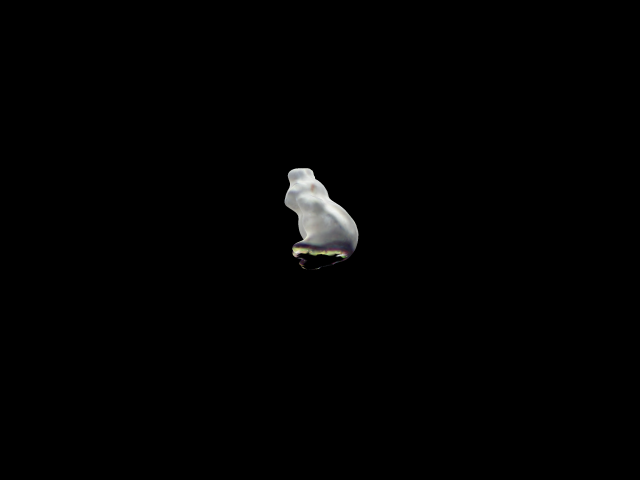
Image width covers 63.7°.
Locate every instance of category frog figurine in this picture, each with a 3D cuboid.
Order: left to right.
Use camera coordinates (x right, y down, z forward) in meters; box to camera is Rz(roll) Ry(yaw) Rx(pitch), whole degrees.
[{"bbox_3d":[0.003,-0.043,0.850,0.122,0.162,0.136,-10,-22,27],"label":"frog figurine"}]
